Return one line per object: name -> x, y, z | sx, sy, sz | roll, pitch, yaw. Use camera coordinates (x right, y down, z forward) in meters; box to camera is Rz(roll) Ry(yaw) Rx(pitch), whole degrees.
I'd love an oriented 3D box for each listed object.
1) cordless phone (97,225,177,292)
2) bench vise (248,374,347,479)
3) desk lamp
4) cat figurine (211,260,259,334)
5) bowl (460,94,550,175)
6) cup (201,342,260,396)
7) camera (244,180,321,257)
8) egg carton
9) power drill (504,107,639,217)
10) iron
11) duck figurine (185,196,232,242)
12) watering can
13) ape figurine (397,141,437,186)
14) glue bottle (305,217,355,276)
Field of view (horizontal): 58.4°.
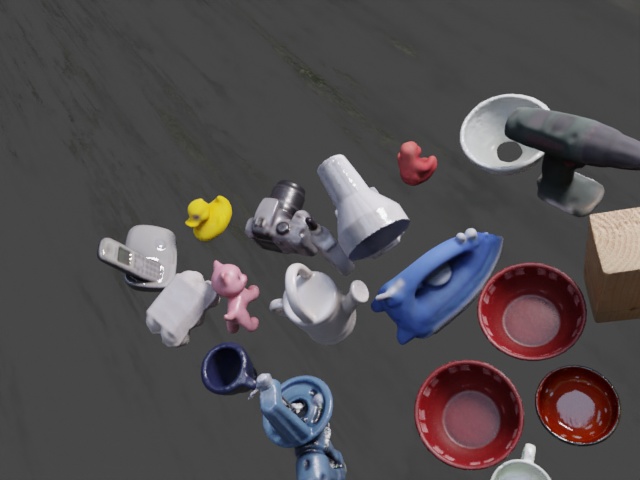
cordless phone -> -0.377, 0.019, 1.173 | 0.094, 0.185, 0.147 | -16, 59, 14
bench vise -> -0.024, 0.288, 0.872 | 0.121, 0.220, 0.207 | -36, 57, 2
desk lamp -> 0.073, -0.044, 1.008 | 0.118, 0.214, 0.202 | -33, 57, 3
cat figurine -> -0.169, 0.102, 1.087 | 0.067, 0.118, 0.128 | -13, 60, 16
bowl -> 0.345, -0.181, 1.053 | 0.167, 0.075, 0.167 | -9, 61, 17
cup -> -0.141, 0.242, 1.017 | 0.117, 0.095, 0.092 | 20, 73, 29
camera -> -0.067, -0.051, 1.135 | 0.142, 0.101, 0.137 | 9, 68, 26
egg carton -> -0.273, 0.136, 1.140 | 0.107, 0.070, 0.150 | 30, 78, 31
power drill -> 0.408, -0.125, 0.919 | 0.228, 0.209, 0.076 | 34, 80, 32
iron -> 0.199, 0.050, 0.952 | 0.258, 0.142, 0.118 | -40, 57, -1
duck figurine -> -0.243, -0.057, 1.218 | 0.077, 0.086, 0.104 | 33, 80, 32
watering can -> -0.005, 0.101, 0.976 | 0.173, 0.195, 0.100 | -28, 57, 6
ape figurine -> 0.178, -0.153, 1.095 | 0.077, 0.092, 0.076 | 36, 81, 32
glue bottle -> 0.009, 0.004, 1.033 | 0.037, 0.174, 0.078 | -44, 57, -4
